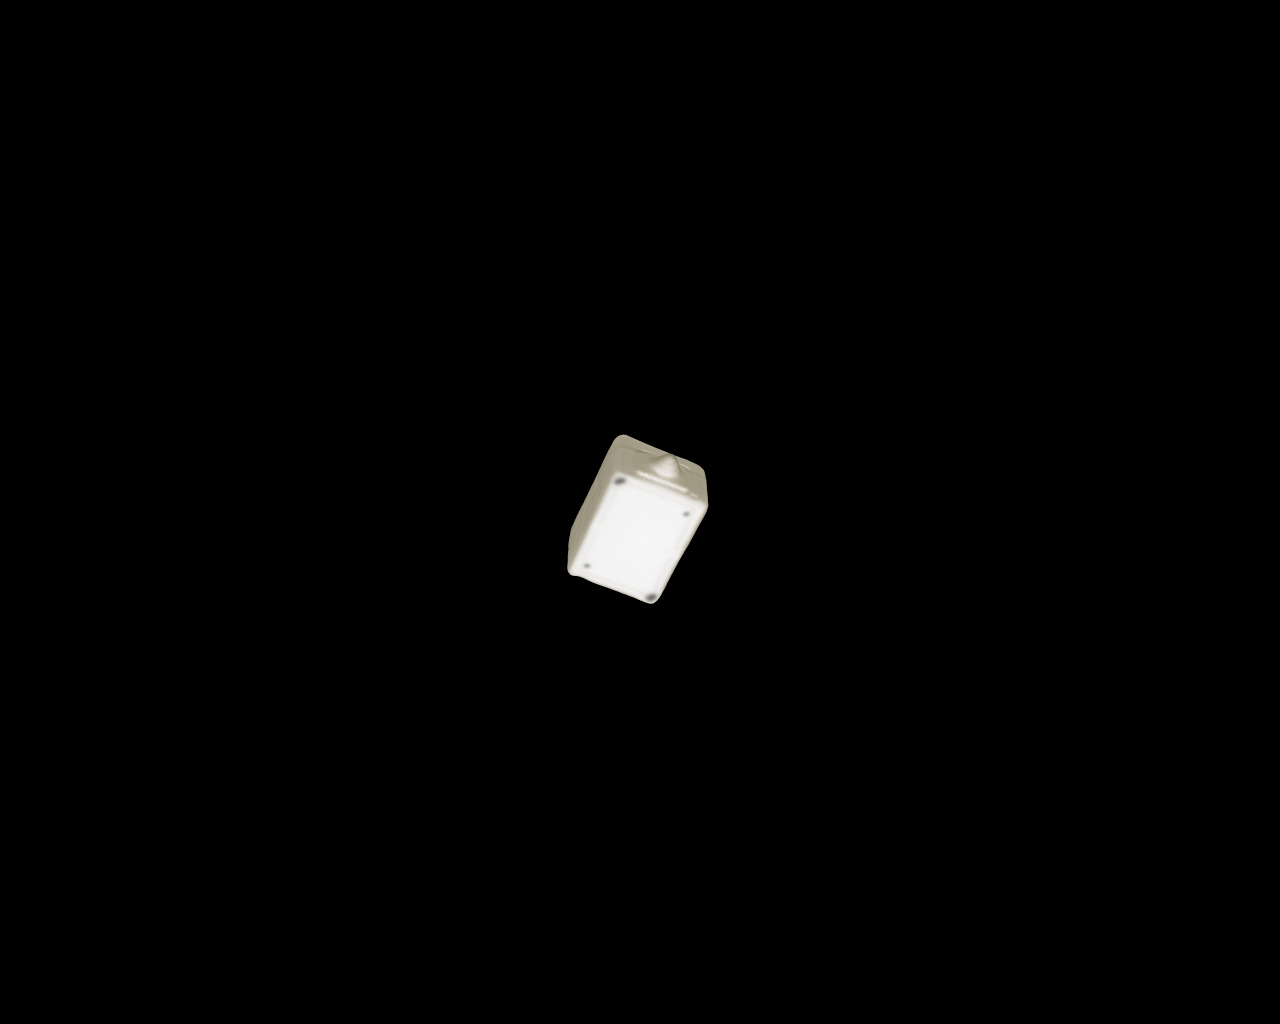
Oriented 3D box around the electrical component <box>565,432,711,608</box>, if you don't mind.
[{"bbox_3d":[0.001,-0.003,0.650,0.062,0.096,0.061,21,28,-12],"label":"electrical component"}]
